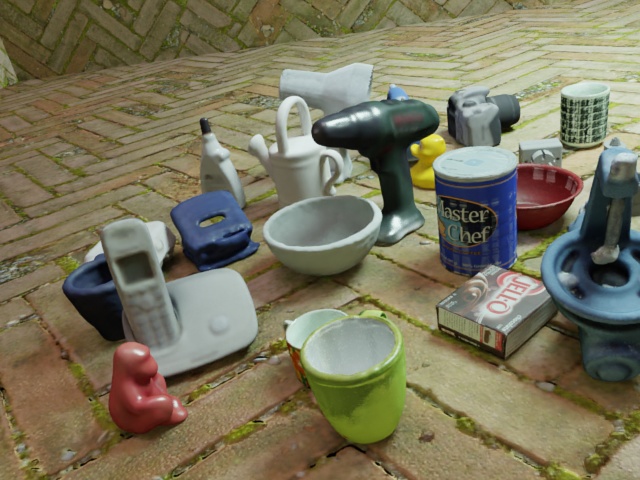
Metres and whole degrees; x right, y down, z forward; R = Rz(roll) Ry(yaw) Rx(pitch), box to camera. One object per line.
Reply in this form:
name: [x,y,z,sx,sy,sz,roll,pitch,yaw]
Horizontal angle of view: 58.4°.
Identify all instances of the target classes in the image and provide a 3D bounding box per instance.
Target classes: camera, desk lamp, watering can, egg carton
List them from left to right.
egg carton: [-0.283,0.027,0.862,0.107,0.069,0.150,-5,28,11]
watering can: [-0.044,-0.144,0.968,0.172,0.194,0.101,-4,28,12]
desk lamp: [0.011,-0.217,1.067,0.203,0.214,0.118,-4,28,13]
camera: [0.336,-0.257,1.155,0.137,0.101,0.143,-12,28,-3]

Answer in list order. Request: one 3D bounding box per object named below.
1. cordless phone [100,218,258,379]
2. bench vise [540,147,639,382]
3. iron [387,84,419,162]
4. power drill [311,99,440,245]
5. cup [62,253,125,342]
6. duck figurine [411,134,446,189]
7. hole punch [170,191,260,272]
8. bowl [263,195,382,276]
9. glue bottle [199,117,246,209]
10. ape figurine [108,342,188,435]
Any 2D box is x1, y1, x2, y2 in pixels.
cordless phone: [-0.158,0.054,0.644,0.148,0.185,0.094,-19,29,-17]
bench vise: [0.269,-0.002,0.566,0.121,0.220,0.207,-9,28,2]
iron: [0.157,-0.244,1.147,0.118,0.142,0.258,-9,28,2]
power drill: [0.090,-0.105,0.834,0.230,0.209,0.075,-31,34,-34]
cup: [-0.271,0.075,0.740,0.092,0.095,0.117,-18,29,-14]
duck figurine: [0.202,-0.141,0.996,0.104,0.086,0.078,12,35,36]
hole punch: [-0.161,-0.017,0.881,0.109,0.091,0.100,-23,30,-23]
bowl: [0.007,0.003,0.804,0.167,0.075,0.167,-8,28,4]
glue bottle: [-0.185,-0.134,1.020,0.078,0.173,0.037,3,31,24]
ape figurine: [-0.182,0.145,0.581,0.076,0.092,0.077,-11,28,-2]
